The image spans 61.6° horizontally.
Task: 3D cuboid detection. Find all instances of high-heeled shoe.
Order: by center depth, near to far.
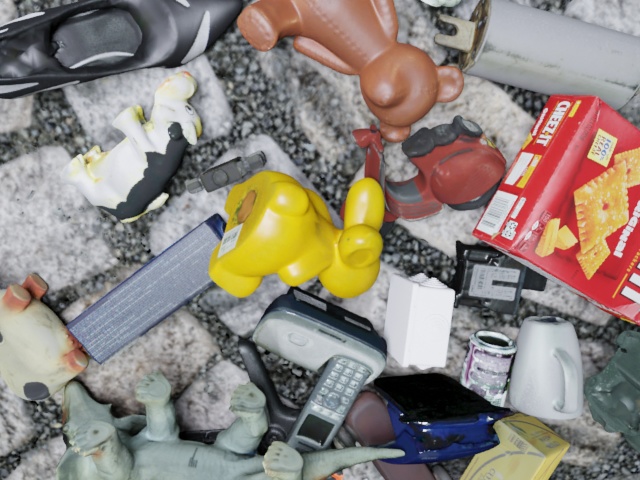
[{"bbox_3d":[-0.198,-0.192,0.497,0.249,0.145,0.086,-19,105,5],"label":"high-heeled shoe"}]

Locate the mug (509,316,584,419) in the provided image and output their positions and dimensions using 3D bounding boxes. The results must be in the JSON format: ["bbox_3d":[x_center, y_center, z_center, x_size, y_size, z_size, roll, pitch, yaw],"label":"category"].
[{"bbox_3d":[0.264,0.145,0.620,0.081,0.109,0.107,-1,91,7],"label":"mug"}]

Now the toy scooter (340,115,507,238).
[{"bbox_3d":[0.098,-0.076,0.554,0.184,0.075,0.135,-21,132,8],"label":"toy scooter"}]

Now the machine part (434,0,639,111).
[{"bbox_3d":[0.235,-0.188,0.547,0.243,0.079,0.079,12,103,-4],"label":"machine part"}]

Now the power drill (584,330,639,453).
[{"bbox_3d":[0.409,0.152,0.612,0.207,0.086,0.232,11,114,-39],"label":"power drill"}]

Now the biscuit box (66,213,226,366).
[{"bbox_3d":[-0.179,0.053,0.602,0.203,0.059,0.062,-35,101,7],"label":"biscuit box"}]

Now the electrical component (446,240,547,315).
[{"bbox_3d":[0.210,0.045,0.620,0.119,0.048,0.074,10,104,-3],"label":"electrical component"}]

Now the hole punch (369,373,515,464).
[{"bbox_3d":[0.124,0.209,0.592,0.142,0.116,0.092,6,93,-24],"label":"hole punch"}]

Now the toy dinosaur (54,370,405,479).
[{"bbox_3d":[-0.128,0.253,0.583,0.405,0.131,0.192,13,127,5],"label":"toy dinosaur"}]

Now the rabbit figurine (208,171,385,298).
[{"bbox_3d":[-0.001,-0.002,0.547,0.173,0.122,0.162,33,134,-28],"label":"rabbit figurine"}]

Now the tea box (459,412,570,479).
[{"bbox_3d":[0.218,0.298,0.649,0.098,0.068,0.169,10,109,-48],"label":"tea box"}]

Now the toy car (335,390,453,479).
[{"bbox_3d":[0.094,0.271,0.669,0.089,0.053,0.202,-37,104,-14],"label":"toy car"}]

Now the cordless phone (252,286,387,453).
[{"bbox_3d":[-0.022,0.159,0.613,0.146,0.089,0.184,25,98,-8],"label":"cordless phone"}]

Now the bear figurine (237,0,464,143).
[{"bbox_3d":[0.039,-0.180,0.522,0.120,0.132,0.195,-32,101,36],"label":"bear figurine"}]

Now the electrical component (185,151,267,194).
[{"bbox_3d":[-0.102,-0.070,0.572,0.094,0.063,0.021,-21,104,5],"label":"electrical component"}]

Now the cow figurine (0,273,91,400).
[{"bbox_3d":[-0.360,0.100,0.600,0.127,0.085,0.194,-40,103,1],"label":"cow figurine"}]

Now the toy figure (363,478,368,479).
[{"bbox_3d":[0.013,0.359,0.688,0.154,0.058,0.064,-21,142,2],"label":"toy figure"}]

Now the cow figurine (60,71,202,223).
[{"bbox_3d":[-0.175,-0.094,0.562,0.167,0.068,0.098,-39,107,11],"label":"cow figurine"}]
